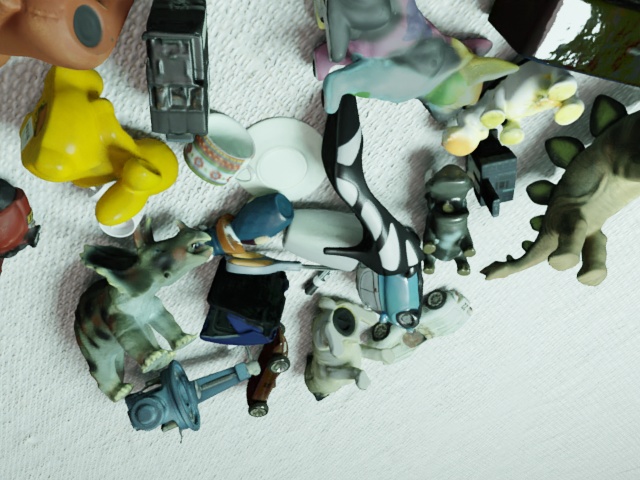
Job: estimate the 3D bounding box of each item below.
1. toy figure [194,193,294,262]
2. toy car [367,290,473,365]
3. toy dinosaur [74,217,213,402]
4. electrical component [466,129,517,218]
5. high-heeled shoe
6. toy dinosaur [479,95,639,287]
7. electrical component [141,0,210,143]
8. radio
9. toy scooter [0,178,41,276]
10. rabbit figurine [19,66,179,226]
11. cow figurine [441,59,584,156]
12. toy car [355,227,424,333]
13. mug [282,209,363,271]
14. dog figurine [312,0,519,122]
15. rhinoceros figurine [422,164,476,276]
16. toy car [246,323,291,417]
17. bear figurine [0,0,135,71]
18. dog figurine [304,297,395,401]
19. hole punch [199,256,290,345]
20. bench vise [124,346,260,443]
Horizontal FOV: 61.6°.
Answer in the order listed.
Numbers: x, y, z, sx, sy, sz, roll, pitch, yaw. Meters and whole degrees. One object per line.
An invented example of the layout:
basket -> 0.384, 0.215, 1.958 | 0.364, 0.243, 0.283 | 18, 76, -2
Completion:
toy figure -> -0.107, -0.013, 0.742 | 0.154, 0.064, 0.057 | -25, 128, 26
toy car -> 0.175, 0.155, 0.950 | 0.202, 0.056, 0.073 | -34, 129, 20
toy dinosaur -> -0.300, 0.119, 0.796 | 0.405, 0.131, 0.192 | -39, 84, 39
electrical component -> 0.227, -0.083, 0.702 | 0.048, 0.119, 0.074 | -13, 130, 2
high-heeled shoe -> 0.077, -0.071, 0.681 | 0.145, 0.086, 0.248 | 0, 108, -12
toy dinosaur -> 0.385, -0.100, 0.658 | 0.105, 0.199, 0.471 | 33, 119, -31
electrical component -> -0.145, -0.172, 0.561 | 0.058, 0.115, 0.134 | 1, 130, -7
radio -> 0.306, -0.227, 0.576 | 0.230, 0.131, 0.073 | 8, 130, -16
toy scooter -> -0.435, -0.002, 0.694 | 0.184, 0.075, 0.135 | -18, 132, 11
rabbit figurine -> -0.231, -0.098, 0.608 | 0.173, 0.162, 0.122 | 21, 115, -47
cow figurine -> 0.224, -0.169, 0.654 | 0.167, 0.098, 0.068 | -19, 140, 33
toy car -> 0.106, 0.062, 0.827 | 0.103, 0.109, 0.161 | -2, 125, 16
mug -> -0.002, -0.002, 0.772 | 0.107, 0.081, 0.109 | 14, 157, -14
dog figurine -> 0.102, -0.215, 0.574 | 0.219, 0.109, 0.191 | -6, 130, -10
rhinoceros figurine -> 0.182, -0.025, 0.754 | 0.073, 0.112, 0.190 | 3, 148, 12
toy car -> -0.090, 0.229, 0.951 | 0.053, 0.089, 0.202 | 11, 128, -18
bear figurine -> -0.291, -0.220, 0.513 | 0.196, 0.132, 0.120 | 9, 174, 21
dog figurine -> 0.010, 0.192, 0.943 | 0.121, 0.172, 0.190 | -19, 174, -41
hole punch -> -0.115, 0.100, 0.807 | 0.116, 0.142, 0.092 | 21, 124, -9
bench vise -> -0.215, 0.259, 0.916 | 0.241, 0.129, 0.223 | -22, 163, -6
